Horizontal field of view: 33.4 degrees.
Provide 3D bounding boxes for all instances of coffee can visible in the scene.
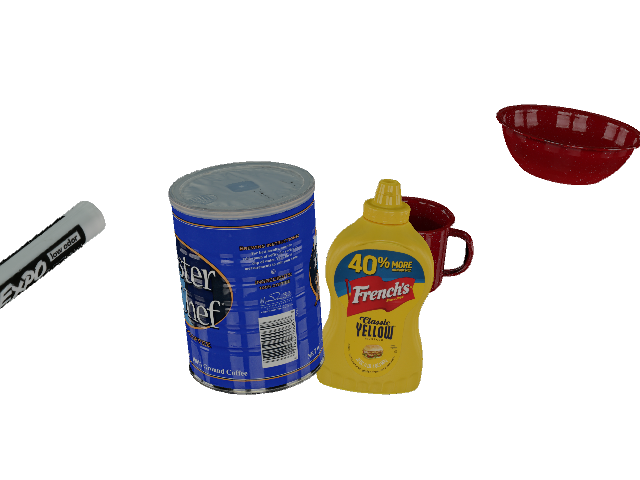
[{"bbox_3d":[-0.051,0.025,0.770,0.103,0.140,0.103,-3,22,1],"label":"coffee can"}]

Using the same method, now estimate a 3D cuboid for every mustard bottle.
[{"bbox_3d":[0.051,0.040,0.949,0.096,0.192,0.058,6,17,0],"label":"mustard bottle"}]

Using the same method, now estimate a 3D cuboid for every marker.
[{"bbox_3d":[-0.152,0.019,0.517,0.020,0.020,0.121,0,32,41],"label":"marker"}]

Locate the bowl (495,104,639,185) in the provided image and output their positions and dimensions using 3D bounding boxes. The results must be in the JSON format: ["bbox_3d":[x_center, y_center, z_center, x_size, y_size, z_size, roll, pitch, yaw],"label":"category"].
[{"bbox_3d":[0.270,-0.102,1.177,0.162,0.055,0.162,6,23,-3],"label":"bowl"}]

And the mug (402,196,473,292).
[{"bbox_3d":[0.108,0.009,1.161,0.117,0.081,0.093,7,26,6],"label":"mug"}]
